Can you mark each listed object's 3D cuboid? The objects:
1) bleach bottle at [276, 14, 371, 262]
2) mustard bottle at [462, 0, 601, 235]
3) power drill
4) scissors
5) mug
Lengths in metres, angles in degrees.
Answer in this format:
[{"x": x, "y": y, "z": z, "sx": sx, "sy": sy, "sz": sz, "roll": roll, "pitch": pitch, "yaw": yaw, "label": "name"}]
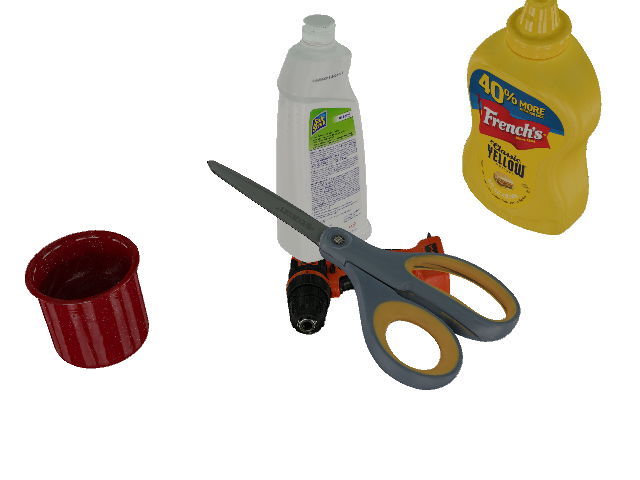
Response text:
[{"x": 0.004, "y": -0.104, "z": 1.063, "sx": 0.102, "sy": 0.251, "sz": 0.068, "roll": -24, "pitch": 42, "yaw": -32, "label": "bleach bottle"}, {"x": 0.145, "y": -0.091, "z": 0.734, "sx": 0.058, "sy": 0.191, "sz": 0.096, "roll": -39, "pitch": 58, "yaw": -23, "label": "mustard bottle"}, {"x": 0.054, "y": 0.048, "z": 1.238, "sx": 0.187, "sy": 0.057, "sz": 0.184, "roll": -2, "pitch": 28, "yaw": 2, "label": "power drill"}, {"x": 0.009, "y": 0.019, "z": 0.589, "sx": 0.202, "sy": 0.096, "sz": 0.016, "roll": 21, "pitch": -40, "yaw": 10, "label": "scissors"}, {"x": -0.194, "y": 0.045, "z": 0.892, "sx": 0.093, "sy": 0.081, "sz": 0.117, "roll": -22, "pitch": 41, "yaw": -19, "label": "mug"}]
